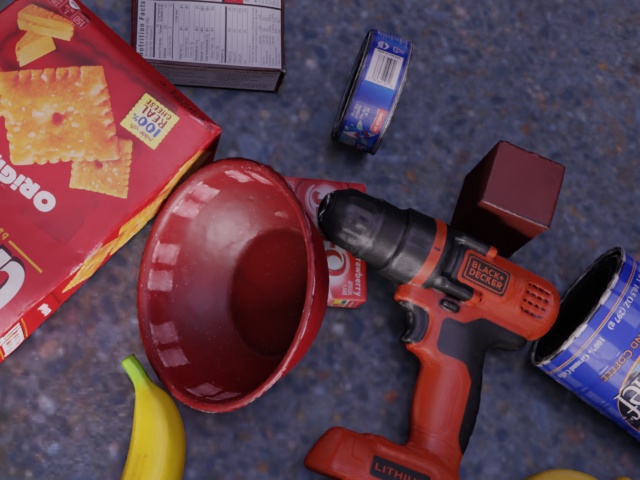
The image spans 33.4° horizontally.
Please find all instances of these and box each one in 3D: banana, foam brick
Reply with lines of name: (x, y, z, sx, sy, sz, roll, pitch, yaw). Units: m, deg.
banana: (-0.133, 0.174, 0.665, 0.069, 0.037, 0.197, 23, 69, 4)
foam brick: (0.133, -0.029, 0.768, 0.053, 0.078, 0.051, 23, 70, -5)

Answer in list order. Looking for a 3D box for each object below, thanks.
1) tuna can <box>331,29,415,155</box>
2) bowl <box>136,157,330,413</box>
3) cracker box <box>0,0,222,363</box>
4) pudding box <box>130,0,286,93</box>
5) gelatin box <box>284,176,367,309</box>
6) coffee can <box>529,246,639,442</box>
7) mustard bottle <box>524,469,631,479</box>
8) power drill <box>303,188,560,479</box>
tuna can: (0.037, -0.107, 0.767, 0.033, 0.086, 0.086, 19, 69, -4)
bowl: (-0.047, 0.031, 0.689, 0.055, 0.162, 0.162, 12, 65, -47)
cracker box: (-0.196, -0.049, 0.702, 0.164, 0.072, 0.213, 43, 69, 4)
pudding box: (-0.082, -0.159, 0.782, 0.113, 0.039, 0.090, 2, 74, -10)
gelatin box: (-0.005, 0.001, 0.752, 0.073, 0.030, 0.089, 5, 72, -12)
coffee can: (0.233, 0.086, 0.740, 0.140, 0.103, 0.102, 36, 68, 1)
mustard bottle: (0.150, 0.207, 0.706, 0.191, 0.058, 0.096, -22, 78, -19)
power drill: (0.057, 0.076, 0.708, 0.184, 0.057, 0.187, 25, 76, -12)
